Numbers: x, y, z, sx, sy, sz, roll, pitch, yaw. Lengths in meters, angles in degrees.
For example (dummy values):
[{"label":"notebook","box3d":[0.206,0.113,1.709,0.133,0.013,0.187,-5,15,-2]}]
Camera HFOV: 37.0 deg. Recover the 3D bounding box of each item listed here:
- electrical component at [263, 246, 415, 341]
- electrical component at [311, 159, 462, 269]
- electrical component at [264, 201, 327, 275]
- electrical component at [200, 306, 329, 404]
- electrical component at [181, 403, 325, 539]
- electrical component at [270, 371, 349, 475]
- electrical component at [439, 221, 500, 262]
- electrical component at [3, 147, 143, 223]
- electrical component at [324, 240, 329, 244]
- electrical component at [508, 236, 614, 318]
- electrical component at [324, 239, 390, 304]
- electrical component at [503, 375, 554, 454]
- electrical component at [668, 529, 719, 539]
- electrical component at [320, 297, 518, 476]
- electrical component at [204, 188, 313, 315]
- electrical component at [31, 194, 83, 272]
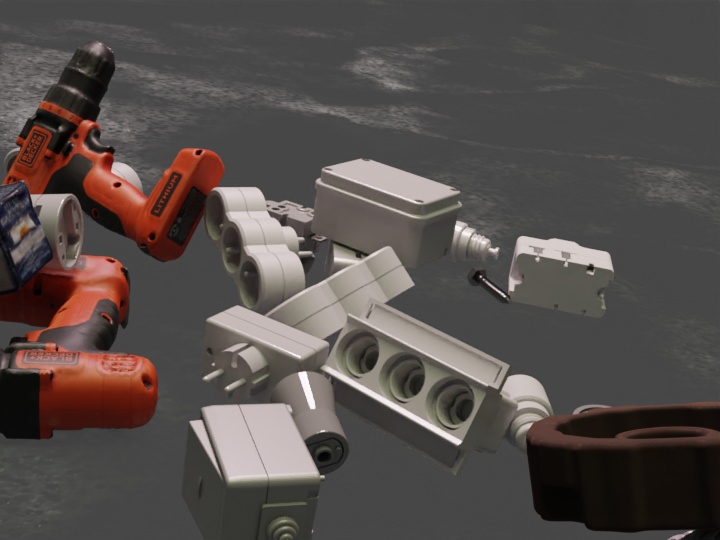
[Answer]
[{"label":"electrical component","box3d":[-0.006,0.040,0.840,0.138,0.052,0.073,-29,85,-43]},{"label":"electrical component","box3d":[0.023,-0.051,0.934,0.113,0.057,0.078,22,24,29]},{"label":"electrical component","box3d":[-0.063,-0.028,0.984,0.066,0.055,0.048,19,24,24]},{"label":"electrical component","box3d":[-0.078,0.068,0.750,0.083,0.047,0.076,20,24,26]},{"label":"electrical component","box3d":[-0.061,0.124,0.599,0.061,0.061,0.096,1,23,-20]},{"label":"electrical component","box3d":[-0.031,0.101,0.698,0.044,0.044,0.065,2,28,-18]},{"label":"electrical component","box3d":[0.100,-0.027,1.068,0.078,0.040,0.040,17,23,18]},{"label":"electrical component","box3d":[-0.273,-0.091,1.060,0.138,0.052,0.074,17,23,19]},{"label":"electrical component","box3d":[0.008,-0.051,1.065,0.095,0.059,0.053,3,22,-15]},{"label":"electrical component","box3d":[0.188,0.004,1.012,0.089,0.050,0.055,11,22,4]},{"label":"electrical component","box3d":[0.000,0.000,0.947,0.056,0.050,0.089,7,22,-6]},{"label":"electrical component","box3d":[0.115,0.105,0.747,0.040,0.040,0.078,7,22,-5]},{"label":"electrical component","box3d":[0.202,0.162,0.600,0.048,0.062,0.048,15,52,-20]},{"label":"electrical component","box3d":[0.042,0.080,0.739,0.121,0.078,0.063,25,-2,35]},{"label":"electrical component","box3d":[-0.077,-0.019,0.924,0.074,0.052,0.138,-3,43,-31]},{"label":"electrical component","box3d":[-0.229,-0.027,0.764,0.047,0.055,0.055,3,21,5]}]
